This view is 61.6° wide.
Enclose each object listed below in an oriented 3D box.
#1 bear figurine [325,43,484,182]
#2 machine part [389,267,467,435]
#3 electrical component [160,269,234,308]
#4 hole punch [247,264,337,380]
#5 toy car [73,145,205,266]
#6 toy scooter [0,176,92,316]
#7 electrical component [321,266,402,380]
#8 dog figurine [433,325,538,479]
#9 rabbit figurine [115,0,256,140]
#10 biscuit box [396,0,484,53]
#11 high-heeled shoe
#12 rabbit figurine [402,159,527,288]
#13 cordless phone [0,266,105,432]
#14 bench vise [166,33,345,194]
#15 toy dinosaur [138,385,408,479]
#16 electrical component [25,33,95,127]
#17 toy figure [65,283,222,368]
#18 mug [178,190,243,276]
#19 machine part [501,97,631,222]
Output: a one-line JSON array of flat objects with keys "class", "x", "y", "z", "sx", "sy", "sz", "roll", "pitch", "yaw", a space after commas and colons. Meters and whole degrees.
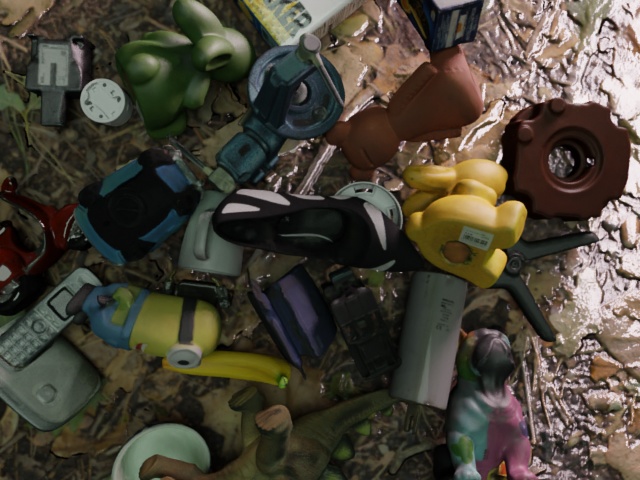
[{"class": "bear figurine", "x": 0.110, "y": -0.168, "z": 0.706, "sx": 0.196, "sy": 0.132, "sz": 0.120, "roll": -23, "pitch": 131, "yaw": 26}, {"class": "machine part", "x": 0.143, "y": 0.130, "z": 0.705, "sx": 0.079, "sy": 0.079, "sz": 0.243, "roll": 15, "pitch": 77, "yaw": -4}, {"class": "electrical component", "x": -0.169, "y": 0.080, "z": 0.721, "sx": 0.102, "sy": 0.045, "sz": 0.078, "roll": 13, "pitch": 90, "yaw": -4}, {"class": "hole punch", "x": -0.030, "y": 0.096, "z": 0.700, "sx": 0.092, "sy": 0.116, "sz": 0.142, "roll": -27, "pitch": 94, "yaw": -10}, {"class": "toy car", "x": -0.219, "y": -0.051, "z": 0.683, "sx": 0.162, "sy": 0.103, "sz": 0.109, "roll": -38, "pitch": 99, "yaw": 8}, {"class": "toy scooter", "x": -0.386, "y": -0.001, "z": 0.692, "sx": 0.184, "sy": 0.075, "sz": 0.135, "roll": -44, "pitch": 94, "yaw": -4}, {"class": "electrical component", "x": 0.049, "y": 0.101, "z": 0.700, "sx": 0.058, "sy": 0.115, "sz": 0.134, "roll": -24, "pitch": 96, "yaw": -4}, {"class": "dog figurine", "x": 0.213, "y": 0.223, "z": 0.728, "sx": 0.109, "sy": 0.191, "sz": 0.219, "roll": 4, "pitch": 58, "yaw": 0}, {"class": "rabbit figurine", "x": -0.161, "y": -0.226, "z": 0.669, "sx": 0.170, "sy": 0.159, "sz": 0.121, "roll": -26, "pitch": 84, "yaw": -17}, {"class": "biscuit box", "x": 0.126, "y": -0.324, "z": 0.665, "sx": 0.059, "sy": 0.062, "sz": 0.203, "roll": -17, "pitch": 60, "yaw": -7}, {"class": "high-heeled shoe", "x": -0.001, "y": -0.002, "z": 0.643, "sx": 0.249, "sy": 0.145, "sz": 0.086, "roll": 21, "pitch": 116, "yaw": 13}, {"class": "rabbit figurine", "x": 0.185, "y": -0.042, "z": 0.701, "sx": 0.163, "sy": 0.121, "sz": 0.173, "roll": 15, "pitch": 51, "yaw": 22}, {"class": "cordless phone", "x": -0.329, "y": 0.137, "z": 0.699, "sx": 0.184, "sy": 0.089, "sz": 0.146, "roll": -45, "pitch": 94, "yaw": -5}, {"class": "bench vise", "x": -0.052, "y": -0.156, "z": 0.632, "sx": 0.224, "sy": 0.240, "sz": 0.129, "roll": -38, "pitch": 91, "yaw": -17}, {"class": "toy dinosaur", "x": -0.056, "y": 0.289, "z": 0.694, "sx": 0.471, "sy": 0.105, "sz": 0.198, "roll": -29, "pitch": 114, "yaw": -9}, {"class": "electrical component", "x": -0.336, "y": -0.204, "z": 0.698, "sx": 0.075, "sy": 0.048, "sz": 0.119, "roll": -2, "pitch": 93, "yaw": -3}, {"class": "toy figure", "x": -0.211, "y": 0.098, "z": 0.663, "sx": 0.180, "sy": 0.082, "sz": 0.089, "roll": 21, "pitch": 87, "yaw": -1}, {"class": "mug", "x": -0.140, "y": -0.012, "z": 0.694, "sx": 0.081, "sy": 0.109, "sz": 0.107, "roll": 5, "pitch": 80, "yaw": 10}, {"class": "machine part", "x": 0.335, "y": -0.107, "z": 0.737, "sx": 0.179, "sy": 0.056, "sz": 0.179, "roll": 0, "pitch": 94, "yaw": -4}]
